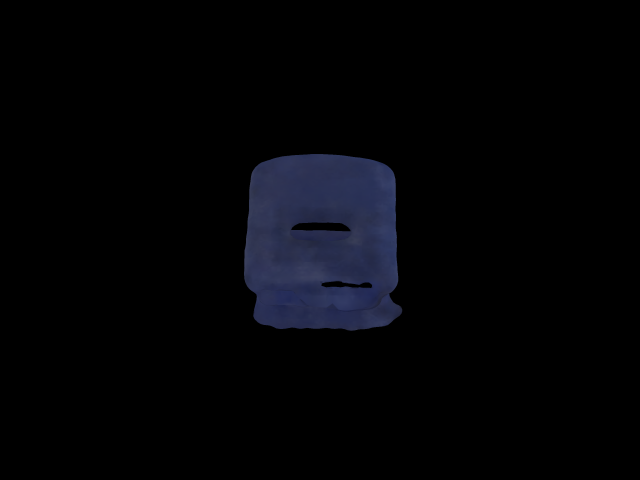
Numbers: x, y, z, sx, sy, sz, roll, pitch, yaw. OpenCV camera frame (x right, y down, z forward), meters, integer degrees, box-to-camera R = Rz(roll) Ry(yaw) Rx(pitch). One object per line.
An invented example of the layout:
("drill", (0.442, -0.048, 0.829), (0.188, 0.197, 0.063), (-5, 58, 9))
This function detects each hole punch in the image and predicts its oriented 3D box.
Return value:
("hole punch", (0.004, 0.001, 0.400), (0.108, 0.091, 0.101), (0, 43, 0))
